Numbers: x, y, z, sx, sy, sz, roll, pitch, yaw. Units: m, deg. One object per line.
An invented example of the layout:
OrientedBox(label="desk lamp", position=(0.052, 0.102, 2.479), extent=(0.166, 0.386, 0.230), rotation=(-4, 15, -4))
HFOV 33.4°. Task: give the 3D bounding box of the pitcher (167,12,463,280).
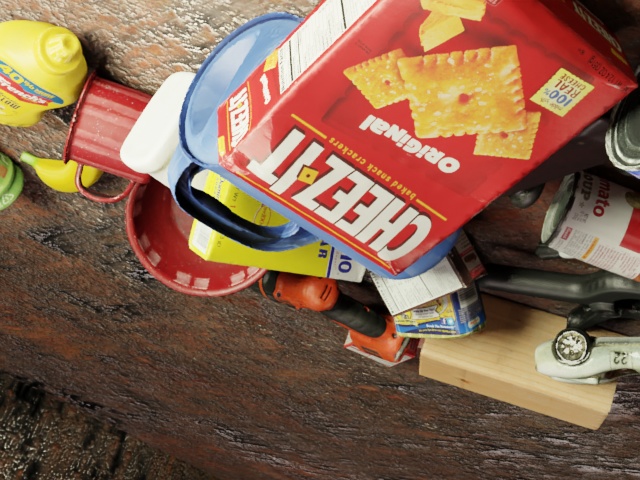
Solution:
OrientedBox(label="pitcher", position=(0.004, -0.056, 0.862), extent=(0.149, 0.145, 0.242), rotation=(-3, 152, 41))

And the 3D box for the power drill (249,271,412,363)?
OrientedBox(label="power drill", position=(0.009, 0.080, 1.284), extent=(0.187, 0.057, 0.185), rotation=(29, 172, -30))

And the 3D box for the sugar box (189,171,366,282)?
OrientedBox(label="sugar box", position=(-0.024, -0.019, 0.956), extent=(0.175, 0.093, 0.048), rotation=(9, -164, -35))

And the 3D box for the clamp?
OrientedBox(label="clamp", position=(0.263, 0.050, 1.009), extent=(0.164, 0.036, 0.210), rotation=(22, 161, -30))

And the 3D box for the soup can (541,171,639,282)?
OrientedBox(label="soup can", position=(0.237, -0.009, 0.853), extent=(0.102, 0.068, 0.068), rotation=(21, 159, 0))

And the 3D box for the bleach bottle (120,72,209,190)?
OrientedBox(label="bleach bottle", position=(-0.059, -0.046, 0.990), extent=(0.250, 0.102, 0.068), rotation=(38, 169, -36))

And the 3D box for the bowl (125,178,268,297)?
OrientedBox(label="bowl", position=(-0.112, -0.026, 1.082), extent=(0.162, 0.162, 0.055), rotation=(22, -163, -3))

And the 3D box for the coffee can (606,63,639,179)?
OrientedBox(label="coffee can", position=(0.265, -0.057, 0.660), extent=(0.140, 0.102, 0.103), rotation=(27, 158, -16))

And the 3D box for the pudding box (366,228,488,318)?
OrientedBox(label="pudding box", position=(0.091, 0.015, 1.008), extent=(0.114, 0.039, 0.090), rotation=(-28, 92, 52))

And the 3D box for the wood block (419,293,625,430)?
OrientedBox(label="wood block", position=(0.221, 0.129, 1.179), extent=(0.206, 0.090, 0.091), rotation=(16, 160, 11))

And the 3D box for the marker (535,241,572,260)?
OrientedBox(label="marker", position=(0.244, 0.007, 0.955), extent=(0.020, 0.020, 0.121), rotation=(36, 155, -34))

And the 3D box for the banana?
OrientedBox(label="banana", position=(-0.277, -0.085, 1.193), extent=(0.069, 0.037, 0.198), rotation=(32, 156, -28))

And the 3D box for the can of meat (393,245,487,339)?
OrientedBox(label="can of meat", position=(0.114, 0.052, 1.076), extent=(0.102, 0.057, 0.084), rotation=(-2, 107, 45))

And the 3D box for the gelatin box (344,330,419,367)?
OrientedBox(label="gelatin box", position=(0.081, 0.136, 1.411), extent=(0.073, 0.030, 0.089), rotation=(24, 159, -11))

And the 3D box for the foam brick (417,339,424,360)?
OrientedBox(label="foam brick", position=(0.161, 0.124, 1.276), extent=(0.078, 0.051, 0.053), rotation=(15, 159, 13))

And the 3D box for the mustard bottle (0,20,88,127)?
OrientedBox(label="mustard bottle", position=(-0.267, -0.157, 0.978), extent=(0.096, 0.058, 0.192), rotation=(35, 155, -28))

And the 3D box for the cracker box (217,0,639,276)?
OrientedBox(label="cracker box", position=(0.063, -0.090, 0.678), extent=(0.164, 0.072, 0.214), rotation=(32, 123, -28))

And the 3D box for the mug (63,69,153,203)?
OrientedBox(label="mug", position=(-0.189, -0.091, 0.996), extent=(0.081, 0.117, 0.093), rotation=(19, -175, -8))
